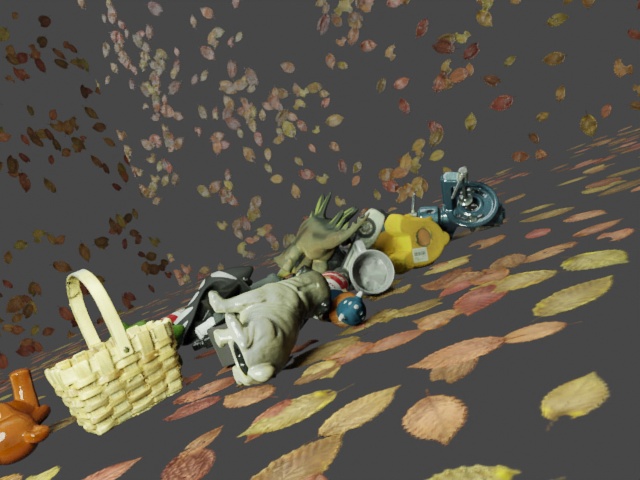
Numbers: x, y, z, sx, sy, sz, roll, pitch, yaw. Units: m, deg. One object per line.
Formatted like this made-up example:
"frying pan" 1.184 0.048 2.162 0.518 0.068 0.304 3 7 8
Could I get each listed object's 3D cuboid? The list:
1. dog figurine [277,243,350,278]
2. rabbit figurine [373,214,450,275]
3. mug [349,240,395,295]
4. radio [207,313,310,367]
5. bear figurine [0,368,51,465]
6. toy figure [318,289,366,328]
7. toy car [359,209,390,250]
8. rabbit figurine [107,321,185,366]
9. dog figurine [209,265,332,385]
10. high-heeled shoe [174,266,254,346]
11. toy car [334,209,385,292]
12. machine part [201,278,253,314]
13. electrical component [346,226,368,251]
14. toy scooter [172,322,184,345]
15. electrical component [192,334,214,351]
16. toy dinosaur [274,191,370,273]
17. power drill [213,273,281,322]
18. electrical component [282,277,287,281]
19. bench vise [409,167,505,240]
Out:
"dog figurine" -0.012 0.060 1.371 0.108 0.192 0.219 16 -50 -47
"rabbit figurine" 0.185 -0.002 1.155 0.162 0.121 0.173 -18 1 -27
"mug" 0.087 0.057 1.030 0.081 0.109 0.107 -26 -10 -9
"radio" -0.097 0.144 0.977 0.131 0.073 0.229 -21 4 13
"bear figurine" -0.505 0.286 0.859 0.120 0.132 0.196 -25 -1 -26
"toy figure" 0.036 0.109 0.873 0.058 0.064 0.154 19 -6 -21
"toy car" 0.165 -0.002 1.326 0.109 0.162 0.102 -40 -26 -59
"rabbit figurine" -0.345 0.216 1.045 0.159 0.121 0.170 0 -12 -1
"dog figurine" -0.045 0.119 0.778 0.190 0.172 0.121 -16 -43 -24
"high-heeled shoe" -0.256 0.155 1.306 0.249 0.086 0.145 -38 25 -4
"toy car" 0.076 0.029 1.120 0.073 0.056 0.201 -152 86 -89
"machine part" -0.208 0.122 1.208 0.084 0.039 0.139 -17 9 24
"electrical component" 0.060 0.028 1.442 0.134 0.114 0.058 -18 2 18
"toy scooter" -0.394 0.244 1.211 0.135 0.075 0.184 -29 6 -35
"electrical component" -0.227 0.210 1.152 0.094 0.021 0.063 -22 3 -9
"toy dinosaur" -0.002 -0.003 1.150 0.198 0.105 0.472 -62 16 -4
"power drill" -0.126 0.139 1.260 0.232 0.086 0.207 -24 11 4
"electrical component" -0.121 0.135 1.438 0.102 0.045 0.078 -24 4 -38
"bench vise" 0.302 -0.086 1.210 0.224 0.129 0.240 8 -26 21
